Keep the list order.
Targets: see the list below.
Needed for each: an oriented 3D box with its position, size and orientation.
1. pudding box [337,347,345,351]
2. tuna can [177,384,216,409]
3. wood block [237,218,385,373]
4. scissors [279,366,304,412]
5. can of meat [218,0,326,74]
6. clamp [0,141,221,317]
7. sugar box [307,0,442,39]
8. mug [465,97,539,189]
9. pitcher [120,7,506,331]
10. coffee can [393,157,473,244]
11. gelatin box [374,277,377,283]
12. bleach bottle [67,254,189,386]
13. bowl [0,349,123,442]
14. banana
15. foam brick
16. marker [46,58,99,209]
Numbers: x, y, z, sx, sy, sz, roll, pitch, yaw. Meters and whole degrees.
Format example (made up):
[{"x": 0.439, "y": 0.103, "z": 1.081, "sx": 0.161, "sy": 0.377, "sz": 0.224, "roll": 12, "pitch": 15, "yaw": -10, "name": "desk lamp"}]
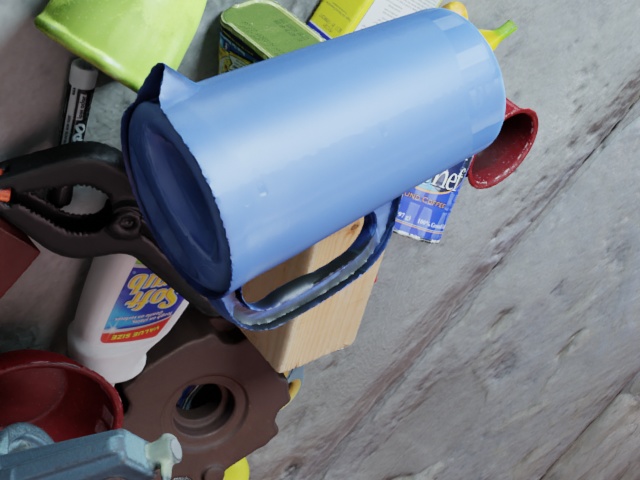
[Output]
[{"x": -0.026, "y": 0.075, "z": 1.057, "sx": 0.113, "sy": 0.039, "sz": 0.090, "roll": -8, "pitch": 135, "yaw": -17, "name": "pudding box"}, {"x": -0.114, "y": 0.148, "z": 1.074, "sx": 0.086, "sy": 0.034, "sz": 0.086, "roll": -29, "pitch": 144, "yaw": -24, "name": "tuna can"}, {"x": -0.005, "y": 0.001, "z": 0.903, "sx": 0.090, "sy": 0.090, "sz": 0.206, "roll": -19, "pitch": 140, "yaw": -36, "name": "wood block"}, {"x": -0.011, "y": 0.124, "z": 1.181, "sx": 0.201, "sy": 0.016, "sz": 0.096, "roll": -43, "pitch": 149, "yaw": -4, "name": "scissors"}, {"x": -0.035, "y": -0.121, "z": 0.802, "sx": 0.057, "sy": 0.102, "sz": 0.084, "roll": -25, "pitch": 140, "yaw": -29, "name": "can of meat"}, {"x": -0.138, "y": -0.014, "z": 0.781, "sx": 0.209, "sy": 0.036, "sz": 0.165, "roll": 4, "pitch": 124, "yaw": -17, "name": "clamp"}, {"x": 0.040, "y": -0.179, "z": 0.877, "sx": 0.176, "sy": 0.048, "sz": 0.093, "roll": -52, "pitch": 149, "yaw": 17, "name": "sugar box"}, {"x": 0.144, "y": -0.101, "z": 1.047, "sx": 0.117, "sy": 0.082, "sz": 0.093, "roll": -48, "pitch": 148, "yaw": 3, "name": "mug"}, {"x": 0.004, "y": -0.058, "z": 0.709, "sx": 0.242, "sy": 0.145, "sz": 0.149, "roll": -26, "pitch": 157, "yaw": -26, "name": "pitcher"}, {"x": 0.085, "y": -0.080, "z": 0.955, "sx": 0.102, "sy": 0.103, "sz": 0.140, "roll": 9, "pitch": 106, "yaw": -52, "name": "coffee can"}, {"x": 0.021, "y": 0.031, "z": 1.101, "sx": 0.089, "sy": 0.030, "sz": 0.073, "roll": -28, "pitch": 144, "yaw": -25, "name": "gelatin box"}, {"x": -0.141, "y": 0.033, "z": 0.885, "sx": 0.102, "sy": 0.068, "sz": 0.251, "roll": 4, "pitch": 126, "yaw": -37, "name": "bleach bottle"}, {"x": -0.246, "y": 0.142, "z": 0.873, "sx": 0.162, "sy": 0.055, "sz": 0.162, "roll": -14, "pitch": 133, "yaw": -16, "name": "bowl"}, {"x": 0.122, "y": -0.178, "z": 0.943, "sx": 0.070, "sy": 0.037, "sz": 0.197, "roll": -51, "pitch": 168, "yaw": 20, "name": "banana"}, {"x": -0.245, "y": -0.001, "z": 0.742, "sx": 0.053, "sy": 0.051, "sz": 0.078, "roll": -47, "pitch": 148, "yaw": -2, "name": "foam brick"}, {"x": -0.179, "y": -0.074, "z": 0.767, "sx": 0.020, "sy": 0.020, "sz": 0.121, "roll": -13, "pitch": 135, "yaw": -41, "name": "marker"}]
